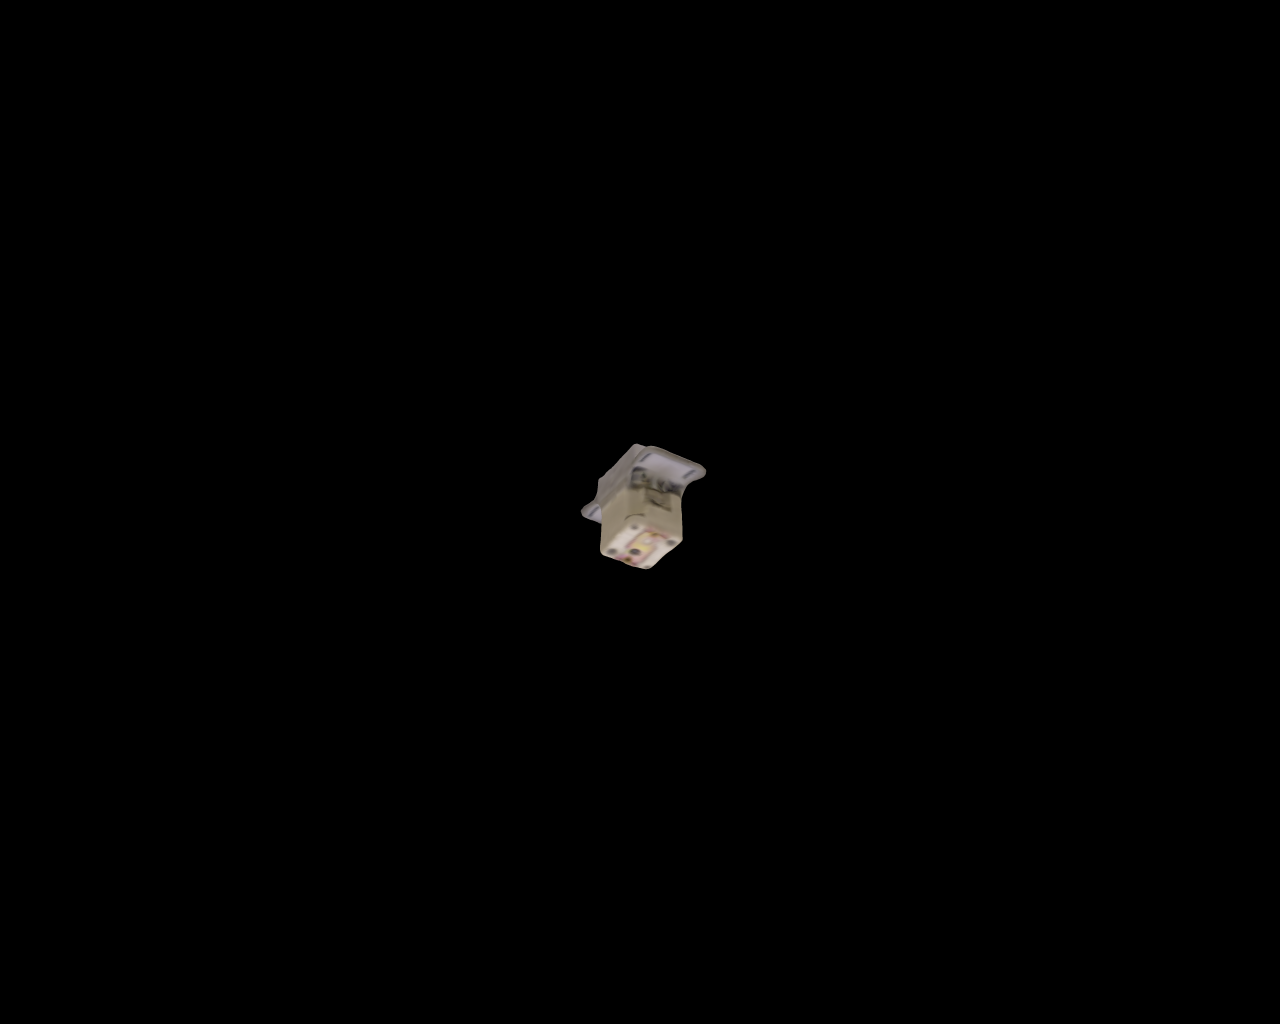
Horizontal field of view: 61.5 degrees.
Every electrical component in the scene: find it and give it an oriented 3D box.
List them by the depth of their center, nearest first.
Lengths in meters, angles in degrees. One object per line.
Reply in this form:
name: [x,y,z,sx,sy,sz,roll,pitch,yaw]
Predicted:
electrical component: [0.001,-0.003,0.650,0.042,0.064,0.081,20,-40,-25]
